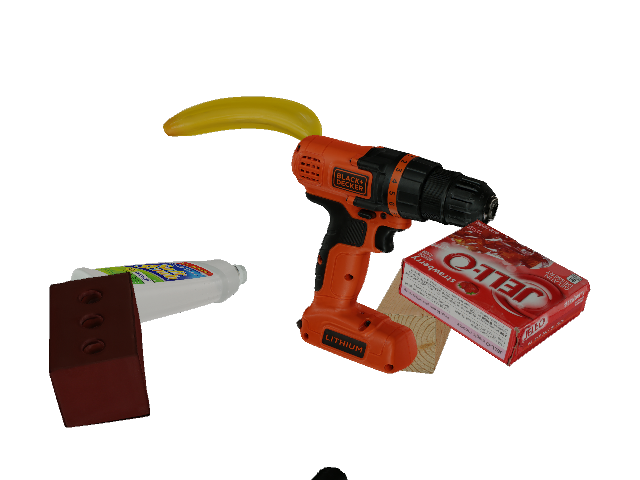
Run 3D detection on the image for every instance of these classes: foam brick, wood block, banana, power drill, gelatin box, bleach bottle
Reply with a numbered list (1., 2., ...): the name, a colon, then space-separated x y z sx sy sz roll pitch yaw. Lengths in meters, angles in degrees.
1. foam brick: -0.136 0.066 0.652 0.053 0.051 0.078 -9 40 -8
2. wood block: 0.146 0.114 1.608 0.091 0.090 0.205 4 20 14
3. banana: -0.079 -0.136 1.207 0.198 0.037 0.069 8 43 18
4. power drill: 0.054 0.014 0.903 0.185 0.188 0.057 19 25 30
5. gelatin box: 0.104 0.028 0.642 0.073 0.030 0.089 -26 45 -37
6. bleach bottle: -0.209 0.062 1.459 0.250 0.068 0.103 -10 26 -44

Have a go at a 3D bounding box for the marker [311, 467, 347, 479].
1. marker: -0.021 0.133 0.471 0.020 0.020 0.120 0 17 32
